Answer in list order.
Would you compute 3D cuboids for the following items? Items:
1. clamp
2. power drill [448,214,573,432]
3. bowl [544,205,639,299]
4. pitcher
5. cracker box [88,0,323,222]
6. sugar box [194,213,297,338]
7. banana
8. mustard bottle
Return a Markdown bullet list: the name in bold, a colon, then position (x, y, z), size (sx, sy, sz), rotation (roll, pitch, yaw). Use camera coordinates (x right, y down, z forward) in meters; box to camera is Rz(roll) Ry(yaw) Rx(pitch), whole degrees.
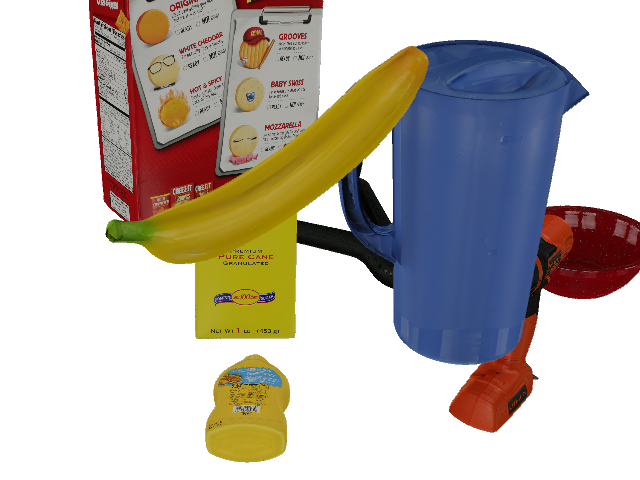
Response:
- **clamp**: position (0.064, 0.008, 1.241), size (0.164, 0.036, 0.210), rotation (-25, 53, -41)
- **power drill**: position (0.171, 0.082, 0.989), size (0.057, 0.188, 0.184), rotation (24, 31, 26)
- **bowl**: position (0.282, 0.018, 1.167), size (0.162, 0.055, 0.162), rotation (-1, 27, 0)
- **pitcher**: position (0.106, -0.027, 0.841), size (0.149, 0.243, 0.144), rotation (22, 34, 33)
- **cracker box**: position (-0.082, -0.130, 0.782), size (0.163, 0.214, 0.072), rotation (-19, 34, -33)
- **sugar box**: position (-0.067, -0.001, 0.962), size (0.093, 0.176, 0.048), rotation (-1, 15, -5)
- **banana**: position (-0.021, -0.038, 0.597), size (0.198, 0.037, 0.069), rotation (-32, -15, -2)
- **mustard bottle**: position (-0.087, 0.198, 1.334), size (0.096, 0.058, 0.191), rotation (-1, 25, 1)
